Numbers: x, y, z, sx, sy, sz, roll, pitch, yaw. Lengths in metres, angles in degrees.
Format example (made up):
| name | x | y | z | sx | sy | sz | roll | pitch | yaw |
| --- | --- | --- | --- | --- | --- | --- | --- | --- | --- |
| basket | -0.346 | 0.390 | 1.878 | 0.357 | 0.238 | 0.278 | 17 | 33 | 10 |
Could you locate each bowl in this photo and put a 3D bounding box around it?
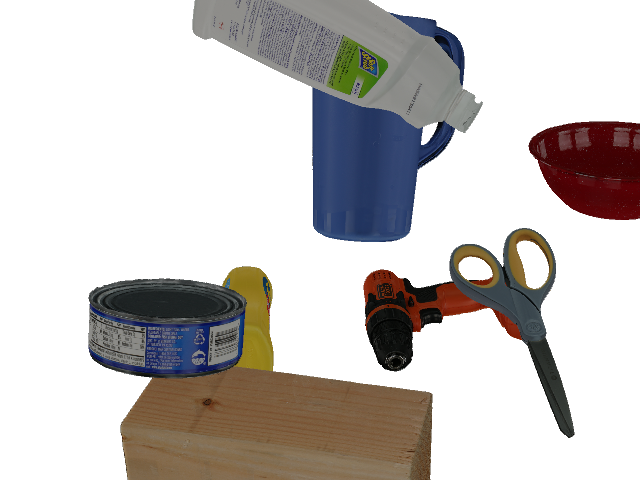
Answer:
| name | x | y | z | sx | sy | sz | roll | pitch | yaw |
| --- | --- | --- | --- | --- | --- | --- | --- | --- | --- |
| bowl | 0.274 | -0.062 | 0.991 | 0.162 | 0.055 | 0.162 | -1 | 25 | 0 |

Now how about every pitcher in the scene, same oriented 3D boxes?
| name | x | y | z | sx | sy | sz | roll | pitch | yaw |
| --- | --- | --- | --- | --- | --- | --- | --- | --- | --- |
| pitcher | 0.061 | -0.125 | 1.156 | 0.149 | 0.243 | 0.144 | 7 | 10 | 25 |

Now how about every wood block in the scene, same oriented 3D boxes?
| name | x | y | z | sx | sy | sz | roll | pitch | yaw |
| --- | --- | --- | --- | --- | --- | --- | --- | --- | --- |
| wood block | -0.028 | 0.156 | 0.775 | 0.206 | 0.090 | 0.090 | 6 | 30 | 14 |

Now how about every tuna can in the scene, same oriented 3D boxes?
| name | x | y | z | sx | sy | sz | roll | pitch | yaw |
| --- | --- | --- | --- | --- | --- | --- | --- | --- | --- |
| tuna can | -0.084 | 0.047 | 0.586 | 0.086 | 0.034 | 0.086 | 4 | 11 | -1 |

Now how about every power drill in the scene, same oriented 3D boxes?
| name | x | y | z | sx | sy | sz | roll | pitch | yaw |
| --- | --- | --- | --- | --- | --- | --- | --- | --- | --- |
| power drill | 0.143 | 0.084 | 1.207 | 0.187 | 0.057 | 0.184 | -3 | 27 | -1 |

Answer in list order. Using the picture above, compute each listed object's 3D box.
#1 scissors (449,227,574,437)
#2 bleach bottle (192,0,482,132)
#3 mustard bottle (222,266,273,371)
| name | x | y | z | sx | sy | sz | roll | pitch | yaw |
| --- | --- | --- | --- | --- | --- | --- | --- | --- | --- |
| scissors | 0.147 | 0.065 | 0.838 | 0.096 | 0.201 | 0.016 | 3 | -43 | 7 |
| bleach bottle | 0.016 | -0.159 | 0.886 | 0.251 | 0.068 | 0.103 | 31 | -35 | 8 |
| mustard bottle | -0.080 | 0.083 | 1.153 | 0.058 | 0.096 | 0.191 | -1 | 27 | -3 |
